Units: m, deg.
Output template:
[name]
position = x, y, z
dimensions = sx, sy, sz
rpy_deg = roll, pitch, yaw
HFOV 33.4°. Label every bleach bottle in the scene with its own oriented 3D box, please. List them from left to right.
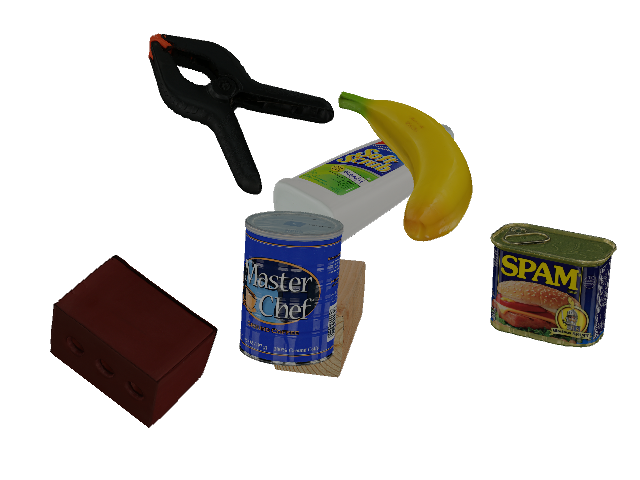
[bleach bottle]
position = 0.066, -0.081, 1.277
dimensions = 0.103, 0.068, 0.250
rpy_deg = 28, 45, 34

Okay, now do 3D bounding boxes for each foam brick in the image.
[foam brick]
position = -0.108, 0.058, 0.613
dimensions = 0.078, 0.053, 0.051
rpy_deg = 34, 49, 13

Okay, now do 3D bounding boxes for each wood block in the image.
[wood block]
position = 0.003, 0.101, 1.480
dimensions = 0.091, 0.090, 0.206
rpy_deg = 6, 20, 8

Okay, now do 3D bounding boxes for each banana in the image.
[banana]
position = 0.065, -0.049, 0.709
dimensions = 0.069, 0.037, 0.198
rpy_deg = -4, 29, -11

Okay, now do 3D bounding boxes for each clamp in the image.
[clamp]
position = -0.074, -0.127, 0.935
dimensions = 0.120, 0.171, 0.039
rpy_deg = -36, -13, -34

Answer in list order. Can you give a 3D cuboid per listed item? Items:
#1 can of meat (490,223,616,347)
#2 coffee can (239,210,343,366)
[can of meat]
position = 0.197, 0.039, 0.918
dimensions = 0.102, 0.084, 0.057
rpy_deg = 13, 26, 30
[coffee can]
position = -0.031, 0.048, 1.122
dimensions = 0.103, 0.140, 0.103
rpy_deg = 4, 14, -1
